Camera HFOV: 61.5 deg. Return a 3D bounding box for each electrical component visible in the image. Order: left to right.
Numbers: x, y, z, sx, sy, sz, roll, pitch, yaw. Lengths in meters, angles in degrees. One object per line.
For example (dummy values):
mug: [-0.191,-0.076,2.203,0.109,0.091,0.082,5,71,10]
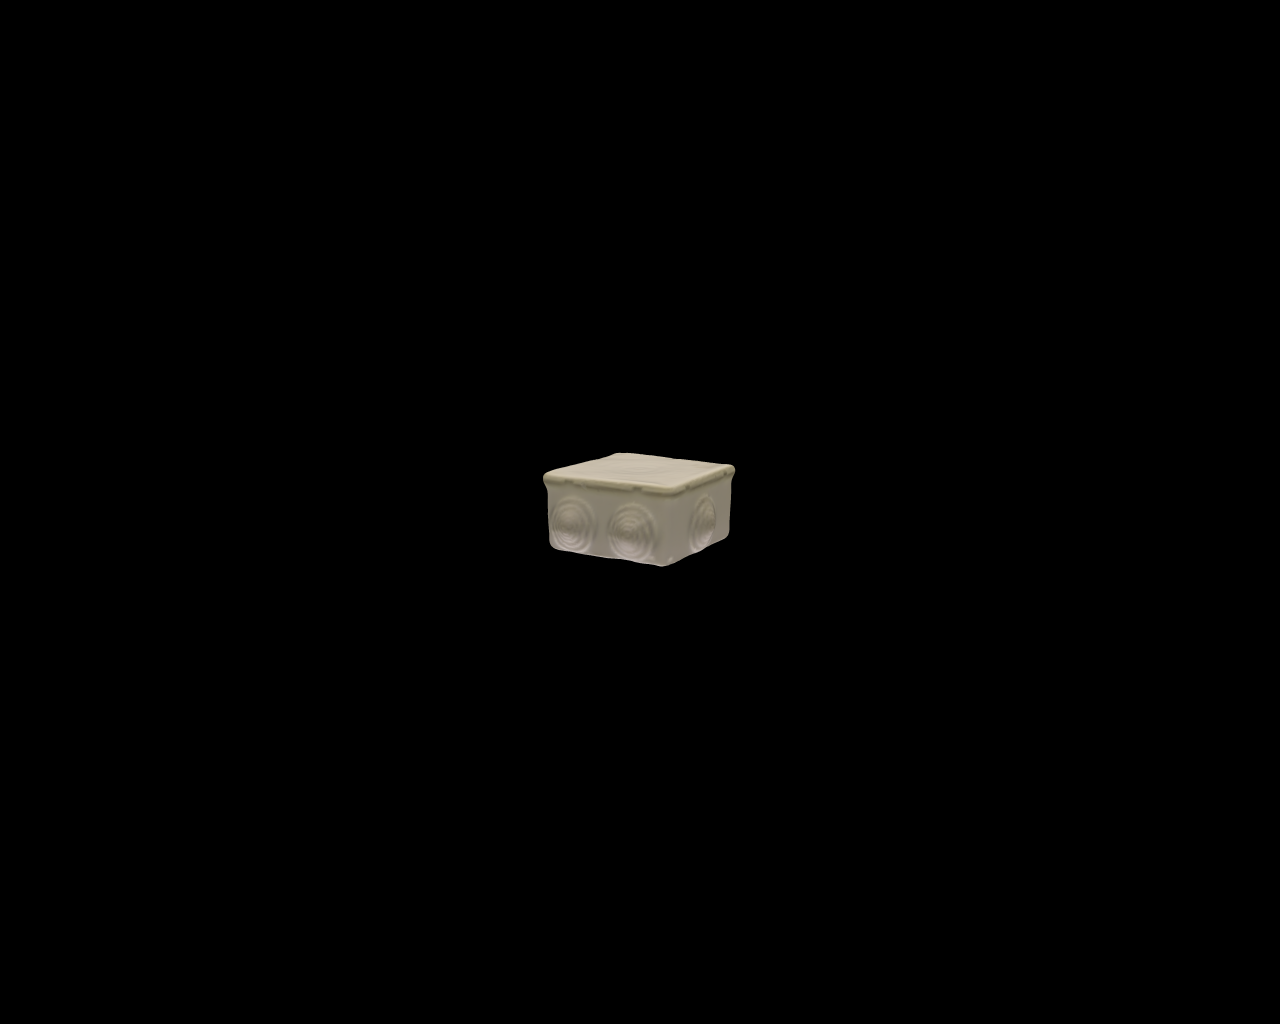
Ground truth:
electrical component: [0.001,-0.003,0.650,0.100,0.048,0.100,8,15,30]
